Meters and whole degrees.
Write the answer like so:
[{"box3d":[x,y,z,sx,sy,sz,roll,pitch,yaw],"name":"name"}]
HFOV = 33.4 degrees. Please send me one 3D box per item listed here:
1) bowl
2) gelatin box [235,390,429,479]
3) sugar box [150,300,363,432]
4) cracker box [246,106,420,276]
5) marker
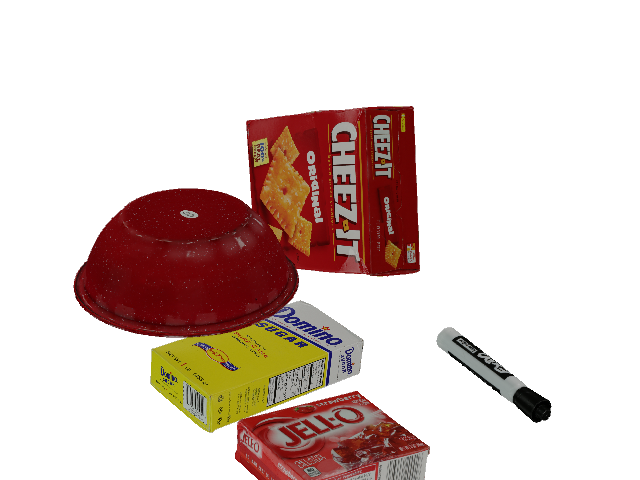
[{"box3d":[-0.095,0.005,0.760,0.162,0.055,0.162,2,26,-1],"name":"bowl"},{"box3d":[0.006,0.122,0.618,0.089,0.030,0.073,-7,24,-34],"name":"gelatin box"},{"box3d":[-0.056,0.110,0.972,0.175,0.048,0.093,-19,35,-37],"name":"sugar box"},{"box3d":[0.007,-0.051,1.105,0.071,0.164,0.214,-6,6,-34],"name":"cracker box"},{"box3d":[0.129,0.100,0.799,0.020,0.020,0.121,0,23,-32],"name":"marker"}]
